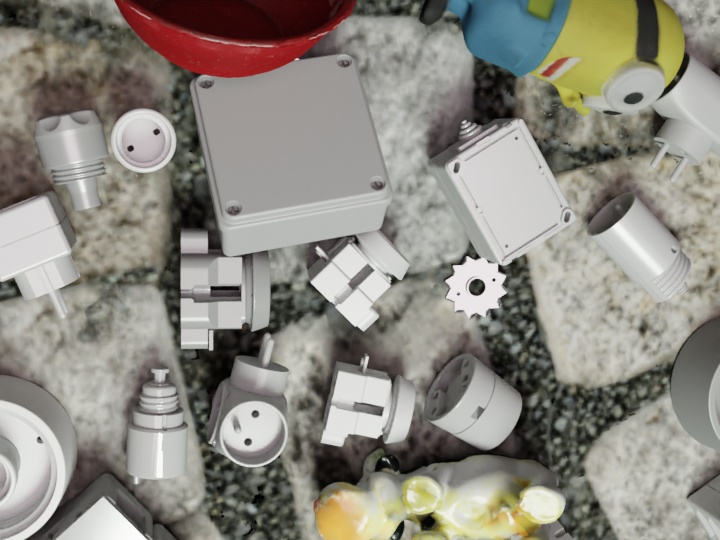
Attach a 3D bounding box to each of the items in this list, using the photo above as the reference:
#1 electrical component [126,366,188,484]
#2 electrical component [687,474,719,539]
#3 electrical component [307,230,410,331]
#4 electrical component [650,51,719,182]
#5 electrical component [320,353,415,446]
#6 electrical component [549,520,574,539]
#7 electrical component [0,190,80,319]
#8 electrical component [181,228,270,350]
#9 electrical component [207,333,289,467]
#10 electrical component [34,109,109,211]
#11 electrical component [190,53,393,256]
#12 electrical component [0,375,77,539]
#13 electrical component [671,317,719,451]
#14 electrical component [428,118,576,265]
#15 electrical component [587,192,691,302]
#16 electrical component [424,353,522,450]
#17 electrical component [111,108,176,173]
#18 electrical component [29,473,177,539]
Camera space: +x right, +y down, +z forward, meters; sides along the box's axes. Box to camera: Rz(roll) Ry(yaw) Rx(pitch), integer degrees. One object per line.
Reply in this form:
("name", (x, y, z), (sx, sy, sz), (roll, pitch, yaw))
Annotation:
("electrical component", (-0.135, 0.104, 0.720), (0.040, 0.040, 0.078), (2, 97, -12))
("electrical component", (0.301, 0.178, 0.806), (0.077, 0.066, 0.047), (-34, 102, -6))
("electrical component", (0.000, 0.000, 0.733), (0.055, 0.048, 0.066), (-44, 103, 4))
("electrical component", (0.237, -0.101, 0.767), (0.077, 0.044, 0.079), (32, 92, -17))
("electrical component", (0.007, 0.093, 0.746), (0.055, 0.048, 0.066), (12, 95, -5))
("electrical component", (0.134, 0.220, 0.776), (0.058, 0.078, 0.057), (-29, 121, -8))
("electrical component", (-0.202, -0.006, 0.680), (0.047, 0.066, 0.076), (-23, 101, -8))
("electrical component", (-0.089, 0.012, 0.710), (0.057, 0.058, 0.078), (0, 97, -9))
("electrical component", (-0.070, 0.081, 0.712), (0.044, 0.077, 0.079), (14, 94, -13))
("electrical component", (-0.182, -0.070, 0.688), (0.043, 0.043, 0.062), (-13, 101, -10))
("electrical component", (-0.045, -0.074, 0.687), (0.109, 0.056, 0.108), (-11, 69, -10))
("electrical component", (-0.239, 0.126, 0.692), (0.108, 0.060, 0.108), (-2, 98, -12))
("electrical component", (0.294, 0.090, 0.795), (0.108, 0.060, 0.108), (-2, 97, -12))
("electrical component", (0.091, -0.060, 0.735), (0.062, 0.061, 0.096), (-32, 102, -6))
("electrical component", (0.207, -0.013, 0.774), (0.081, 0.043, 0.043), (44, 87, -13))
("electrical component", (0.080, 0.094, 0.757), (0.047, 0.055, 0.055), (35, 89, -17))
("electrical component", (-0.139, -0.083, 0.693), (0.040, 0.046, 0.040), (-1, 97, -11))
("electrical component", (-0.153, 0.222, 0.721), (0.089, 0.062, 0.150), (-42, 103, -4))
